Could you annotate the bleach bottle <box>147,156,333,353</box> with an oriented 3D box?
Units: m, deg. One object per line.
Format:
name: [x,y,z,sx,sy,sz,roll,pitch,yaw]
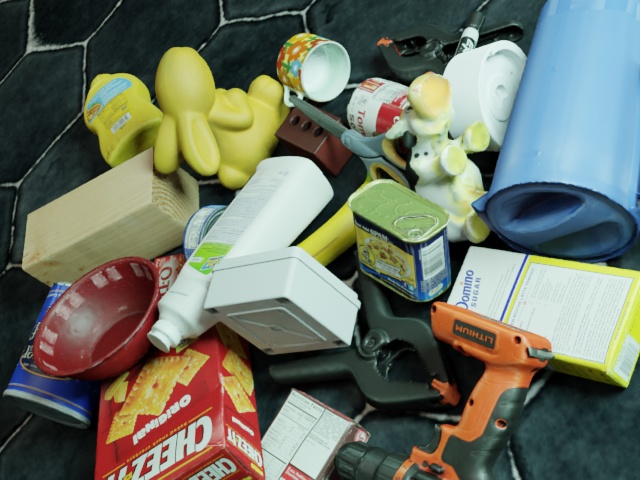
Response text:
bleach bottle: [-0.094,0.017,1.119,0.103,0.068,0.250,0,43,52]

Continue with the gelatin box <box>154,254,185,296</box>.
gelatin box: [-0.165,0.060,1.230,0.073,0.030,0.089,-10,56,33]

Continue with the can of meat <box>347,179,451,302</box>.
can of meat: [0.078,0.002,1.022,0.057,0.084,0.102,-34,45,-27]

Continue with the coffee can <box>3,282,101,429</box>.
coffee can: [-0.287,0.133,1.224,0.103,0.102,0.140,2,63,38]

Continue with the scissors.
scissors: [0.044,-0.113,1.114,0.202,0.016,0.096,49,139,18]

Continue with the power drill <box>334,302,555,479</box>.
power drill: [0.107,0.152,0.906,0.185,0.057,0.188,18,93,35]

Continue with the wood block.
wood block: [-0.256,-0.018,1.310,0.206,0.090,0.091,-25,49,23]

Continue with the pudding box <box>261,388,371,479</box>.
pudding box: [-0.018,0.208,1.011,0.090,0.039,0.113,23,75,47]

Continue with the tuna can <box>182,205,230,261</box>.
tuna can: [-0.112,0.004,1.187,0.034,0.086,0.086,4,65,41]

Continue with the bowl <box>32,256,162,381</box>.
bowl: [-0.224,0.095,1.137,0.162,0.055,0.162,-23,37,18]

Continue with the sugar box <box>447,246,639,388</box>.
sugar box: [0.197,0.064,0.937,0.177,0.048,0.093,9,69,45]

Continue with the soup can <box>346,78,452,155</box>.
soup can: [0.085,-0.129,1.135,0.102,0.068,0.068,28,81,45]

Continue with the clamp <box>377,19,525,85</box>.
clamp: [0.138,-0.207,1.168,0.120,0.039,0.172,-44,44,-14]

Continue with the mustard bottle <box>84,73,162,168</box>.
mustard bottle: [-0.272,-0.174,1.448,0.096,0.058,0.192,-43,45,6]

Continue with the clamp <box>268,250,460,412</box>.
clamp: [0.059,0.097,1.028,0.210,0.036,0.164,18,72,45]

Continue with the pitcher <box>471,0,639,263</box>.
pitcher: [0.244,-0.110,0.964,0.145,0.149,0.242,126,163,-62]

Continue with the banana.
banana: [-0.002,0.005,1.140,0.198,0.037,0.069,-40,19,6]

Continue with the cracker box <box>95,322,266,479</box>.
cracker box: [-0.146,0.186,1.070,0.164,0.072,0.214,-34,32,14]

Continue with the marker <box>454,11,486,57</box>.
marker: [0.149,-0.192,1.109,0.020,0.020,0.121,-2,54,37]

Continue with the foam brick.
foam brick: [-0.002,-0.115,1.205,0.078,0.051,0.053,29,82,45]
